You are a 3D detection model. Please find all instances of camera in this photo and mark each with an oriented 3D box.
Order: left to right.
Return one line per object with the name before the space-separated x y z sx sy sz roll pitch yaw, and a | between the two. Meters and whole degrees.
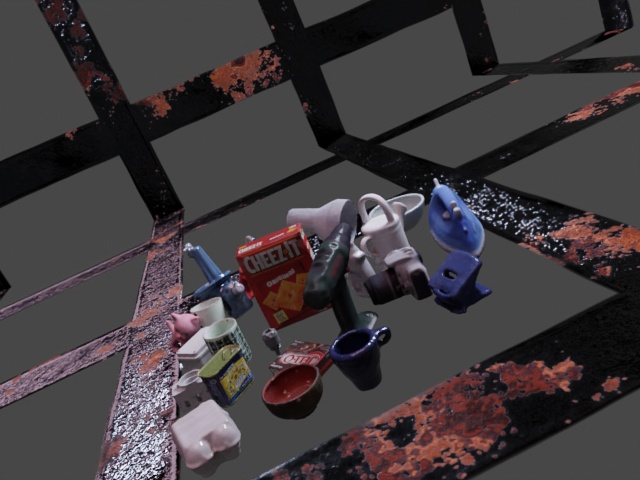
camera | 0.165 0.078 1.275 0.137 0.101 0.143 -23 19 2

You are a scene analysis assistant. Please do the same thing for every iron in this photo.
iron | 0.326 -0.060 1.393 0.118 0.142 0.258 -22 19 5

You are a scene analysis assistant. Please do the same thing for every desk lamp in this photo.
desk lamp | 0.014 0.005 1.470 0.202 0.214 0.118 -12 23 31

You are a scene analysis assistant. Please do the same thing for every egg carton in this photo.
egg carton | -0.203 0.352 1.023 0.107 0.069 0.150 -31 21 -21

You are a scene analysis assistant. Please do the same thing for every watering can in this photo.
watering can | 0.157 -0.031 1.431 0.100 0.194 0.173 -12 22 29

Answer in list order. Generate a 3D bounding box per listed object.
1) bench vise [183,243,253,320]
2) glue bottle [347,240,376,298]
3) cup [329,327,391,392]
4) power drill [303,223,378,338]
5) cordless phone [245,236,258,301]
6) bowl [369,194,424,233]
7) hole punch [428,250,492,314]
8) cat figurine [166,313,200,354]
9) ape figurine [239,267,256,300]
bench vise | -0.273 0.099 1.542 0.206 0.220 0.122 -10 23 34
glue bottle | 0.085 0.053 1.322 0.037 0.173 0.077 -36 23 -31
cup | 0.084 0.213 1.021 0.118 0.095 0.091 -27 20 -10
power drill | 0.046 0.099 1.193 0.075 0.209 0.230 -12 22 29
cordless phone | -0.142 0.080 1.496 0.094 0.185 0.147 -33 21 -25
bowl | 0.225 -0.063 1.619 0.167 0.075 0.167 -21 19 8
hole punch | 0.275 0.083 1.151 0.101 0.091 0.108 -29 20 -14
cat figurine | -0.345 0.227 1.444 0.127 0.118 0.067 -4 28 44
ape figurine | -0.202 0.114 1.617 0.077 0.092 0.076 -21 19 7
